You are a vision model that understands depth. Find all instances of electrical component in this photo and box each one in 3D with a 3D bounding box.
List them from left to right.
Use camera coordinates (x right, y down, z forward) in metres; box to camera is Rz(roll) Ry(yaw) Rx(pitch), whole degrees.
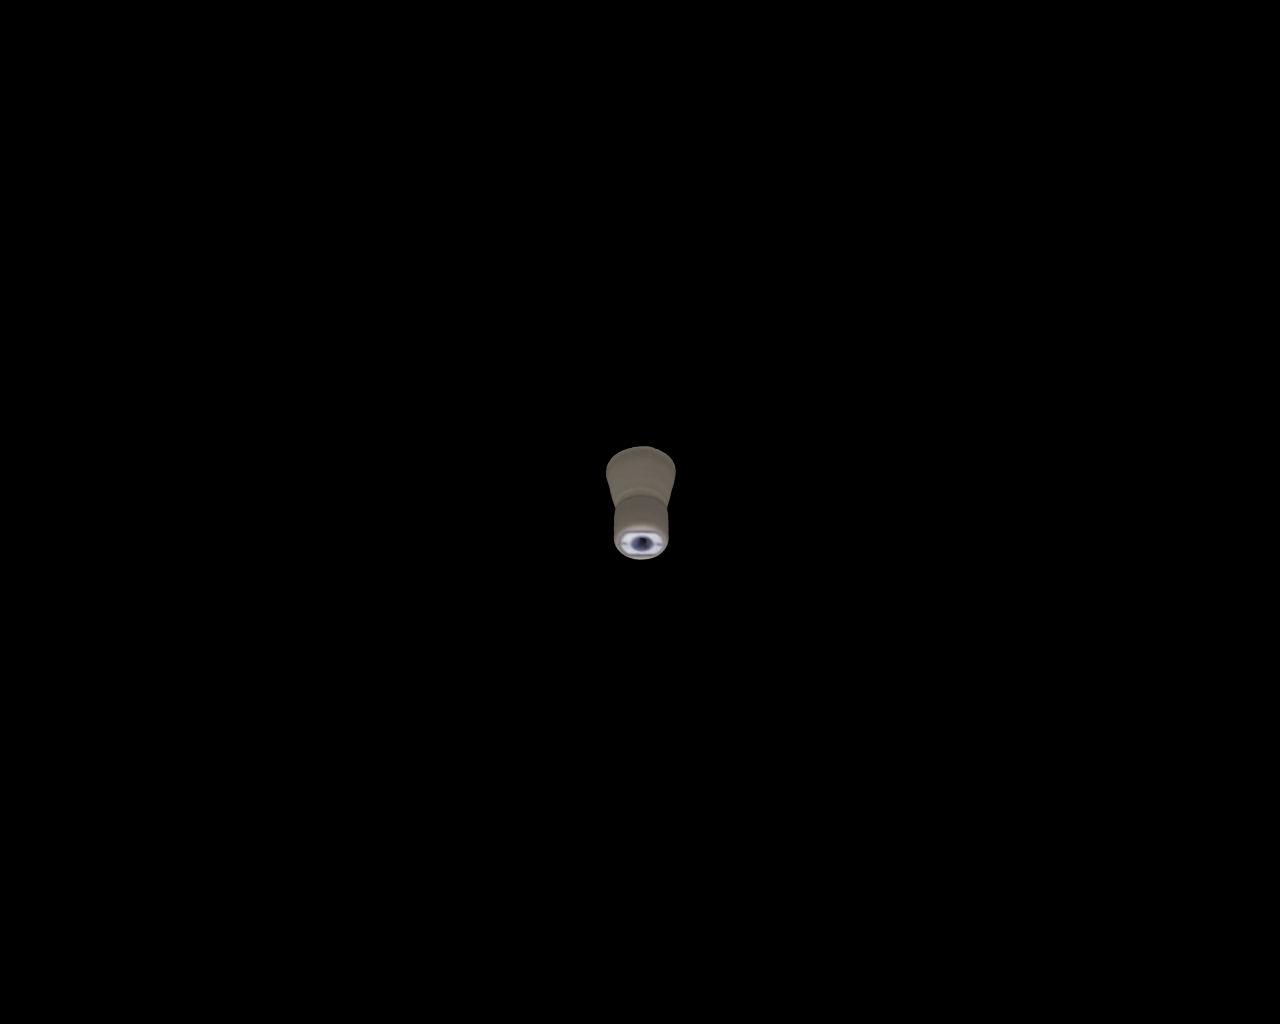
[{"bbox_3d":[0.001,-0.003,0.650,0.044,0.065,0.044,0,-43,0],"label":"electrical component"}]
